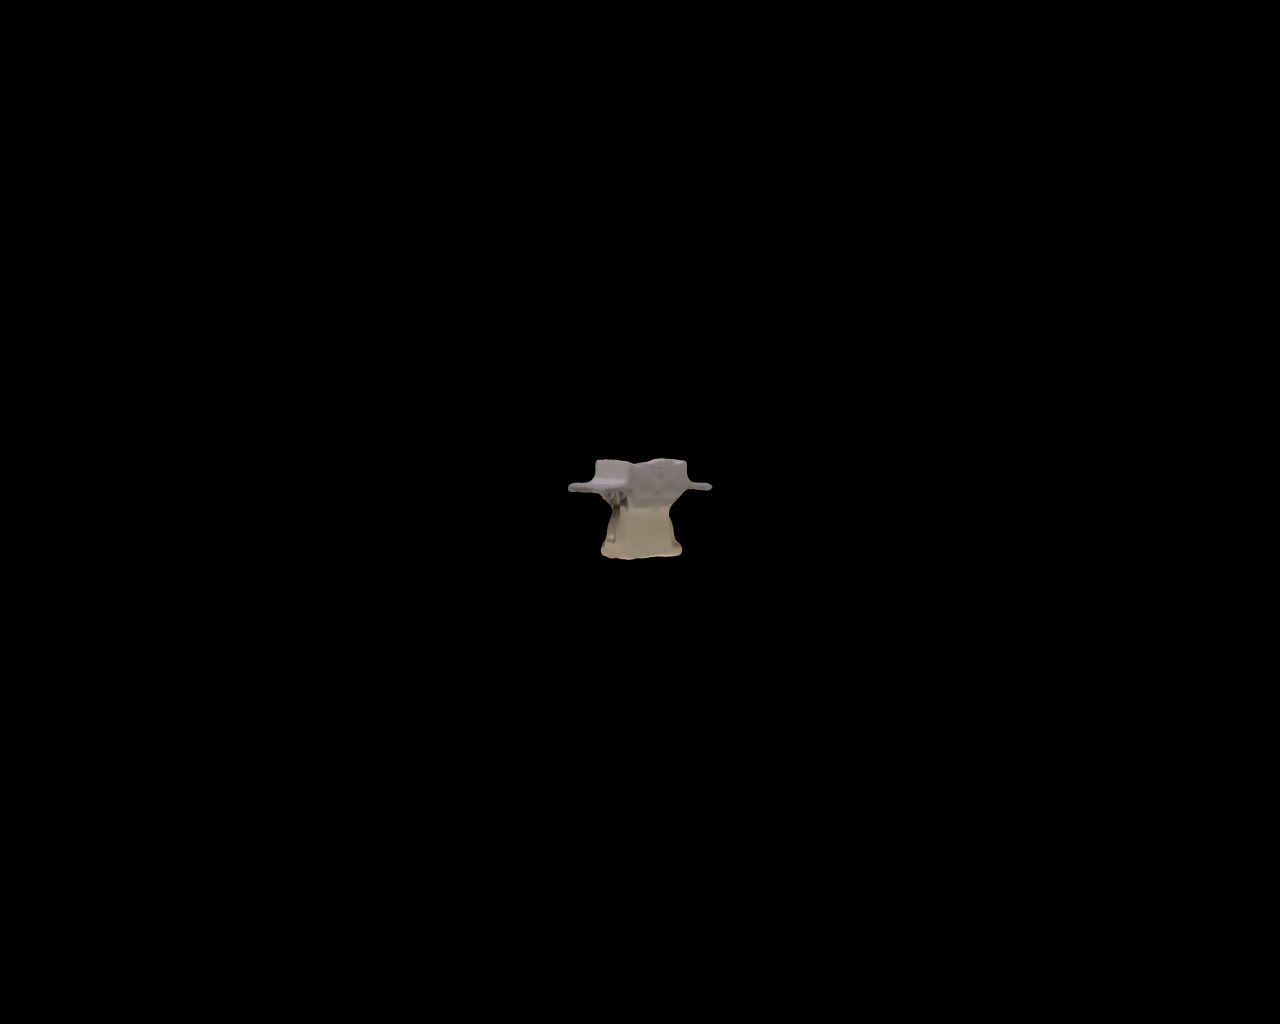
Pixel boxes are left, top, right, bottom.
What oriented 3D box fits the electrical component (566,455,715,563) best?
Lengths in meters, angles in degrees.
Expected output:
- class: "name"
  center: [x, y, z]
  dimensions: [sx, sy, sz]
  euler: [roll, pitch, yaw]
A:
- class: "electrical component"
  center: [0.001, -0.003, 0.650]
  dimensions: [0.081, 0.063, 0.042]
  euler: [-2, 4, -31]
